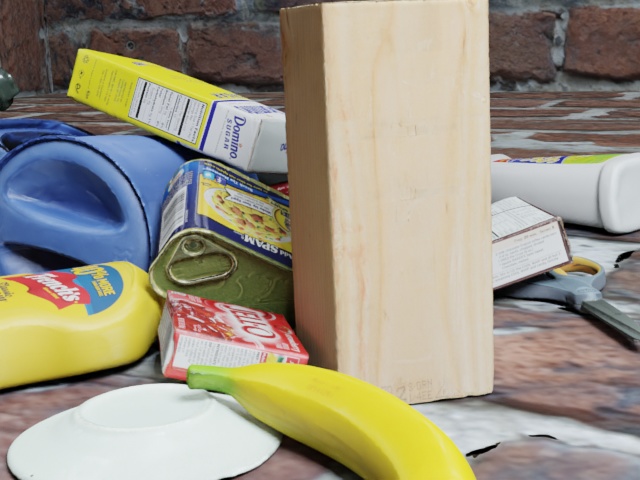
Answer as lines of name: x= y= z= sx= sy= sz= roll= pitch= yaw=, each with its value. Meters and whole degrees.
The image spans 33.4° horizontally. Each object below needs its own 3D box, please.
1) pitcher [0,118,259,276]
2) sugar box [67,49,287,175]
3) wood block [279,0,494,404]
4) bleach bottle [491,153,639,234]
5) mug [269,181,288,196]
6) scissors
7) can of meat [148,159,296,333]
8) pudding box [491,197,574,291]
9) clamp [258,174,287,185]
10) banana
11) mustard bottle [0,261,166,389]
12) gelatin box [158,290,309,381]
pitcher: x=-0.141 y=-0.026 z=0.804 sx=0.145 sy=0.149 sz=0.242 roll=-5 pitch=7 yaw=19
sugar box: x=-0.094 y=-0.096 z=0.802 sx=0.176 sy=0.048 sz=0.093 roll=20 pitch=11 yaw=26
wood block: x=0.036 y=-0.023 z=0.578 sx=0.090 sy=0.206 sz=0.091 roll=-5 pitch=11 yaw=-14
bleach bottle: x=0.209 y=-0.053 z=1.044 sx=0.102 sy=0.068 sz=0.251 roll=-13 pitch=13 yaw=-39
mug: x=-0.005 y=0.001 z=0.774 sx=0.117 sy=0.081 sz=0.093 roll=2 pitch=13 yaw=18
scissors: x=0.159 y=0.039 z=0.720 sx=0.096 sy=0.016 sz=0.201 roll=-2 pitch=11 yaw=9
can of meat: x=-0.052 y=0.004 z=0.662 sx=0.102 sy=0.058 sz=0.084 roll=26 pitch=32 yaw=-22
pudding box: x=0.110 y=0.010 z=0.759 sx=0.113 sy=0.039 sz=0.090 roll=-21 pitch=15 yaw=-3
clamp: x=-0.013 y=-0.043 z=0.907 sx=0.165 sy=0.036 sz=0.210 roll=-28 pitch=36 yaw=30
banana: x=0.016 y=0.089 z=0.458 sx=0.069 sy=0.037 sz=0.198 roll=-11 pitch=16 yaw=-32
mustard bottle: x=-0.159 y=0.049 z=0.634 sx=0.191 sy=0.058 sz=0.096 roll=-8 pitch=19 yaw=-26
gelatin box: x=-0.051 y=0.057 z=0.593 sx=0.073 sy=0.030 sz=0.089 roll=13 pitch=8 yaw=-12
